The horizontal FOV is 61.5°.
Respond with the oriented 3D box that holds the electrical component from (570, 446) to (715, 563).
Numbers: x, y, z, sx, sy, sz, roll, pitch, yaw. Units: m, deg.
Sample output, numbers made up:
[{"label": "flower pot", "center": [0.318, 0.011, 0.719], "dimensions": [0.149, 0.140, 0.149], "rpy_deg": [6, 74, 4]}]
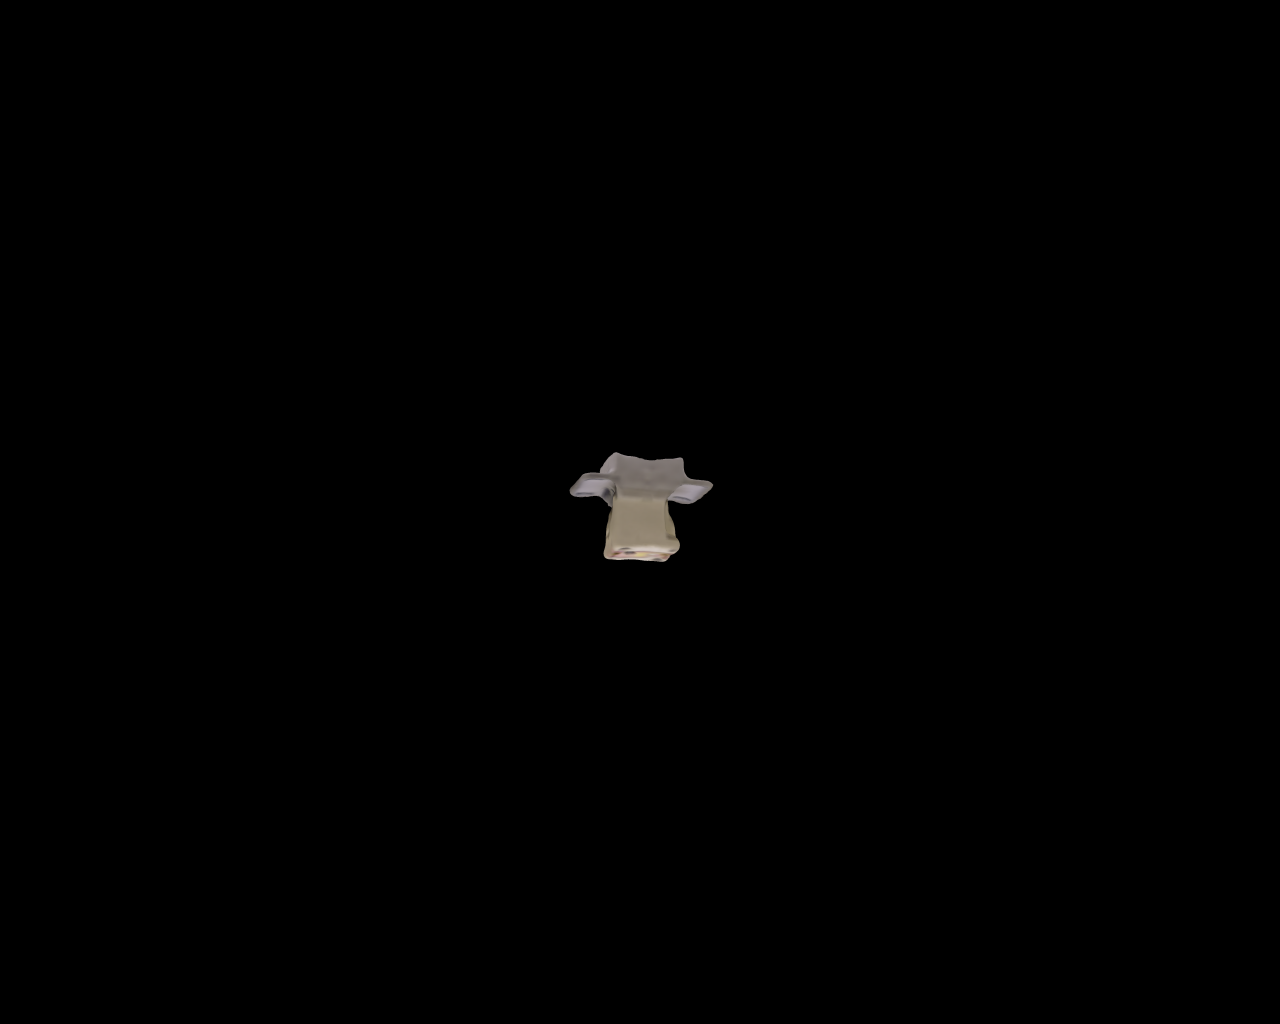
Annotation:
[{"label": "electrical component", "center": [0.001, -0.003, 0.650], "dimensions": [0.081, 0.064, 0.042], "rpy_deg": [4, -15, -14]}]
